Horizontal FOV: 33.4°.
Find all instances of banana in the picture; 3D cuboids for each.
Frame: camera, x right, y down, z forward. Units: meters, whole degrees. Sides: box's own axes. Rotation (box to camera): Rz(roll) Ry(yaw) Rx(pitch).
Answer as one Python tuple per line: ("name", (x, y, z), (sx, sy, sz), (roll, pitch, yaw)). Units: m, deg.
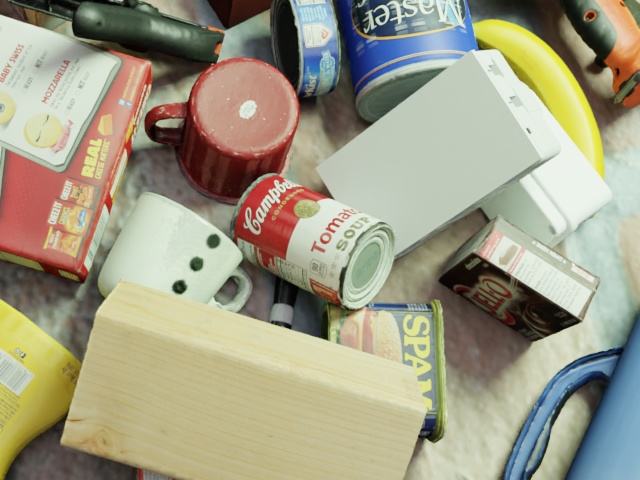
("banana", (0.184, -0.111, 0.877), (0.069, 0.037, 0.198), (-34, 80, -5))

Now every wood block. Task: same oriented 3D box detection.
("wood block", (-0.047, 0.105, 0.683), (0.206, 0.090, 0.091), (17, 101, -4))

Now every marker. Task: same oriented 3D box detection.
("marker", (-0.032, 0.080, 0.783), (0.020, 0.020, 0.121), (12, 70, -6))

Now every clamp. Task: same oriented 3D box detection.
("clamp", (-0.135, -0.156, 0.783), (0.171, 0.120, 0.039), (7, 113, -36))

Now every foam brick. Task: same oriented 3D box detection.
("foam brick", (-0.055, -0.216, 0.859), (0.078, 0.051, 0.053), (-29, 80, -17))

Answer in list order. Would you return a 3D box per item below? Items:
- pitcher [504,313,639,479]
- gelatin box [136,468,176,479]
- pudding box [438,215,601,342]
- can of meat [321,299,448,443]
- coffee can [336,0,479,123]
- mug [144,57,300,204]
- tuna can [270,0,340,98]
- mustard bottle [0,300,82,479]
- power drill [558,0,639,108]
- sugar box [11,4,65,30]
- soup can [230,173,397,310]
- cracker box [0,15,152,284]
("pitcher", (0.250, 0.132, 0.769), (0.149, 0.145, 0.242), (33, 65, -12))
("gelatin box", (-0.104, 0.192, 0.705), (0.030, 0.073, 0.089), (-3, 72, -11))
("pudding box", (0.143, 0.031, 0.781), (0.090, 0.113, 0.039), (32, 74, 1))
("can of meat", (0.044, 0.094, 0.773), (0.084, 0.057, 0.102), (2, 71, -7))
("coffee can", (0.066, -0.175, 0.839), (0.102, 0.103, 0.140), (-7, 74, -12))
("mug", (-0.072, -0.085, 0.796), (0.117, 0.082, 0.093), (6, 71, -9))
("tuna can", (-0.012, -0.153, 0.827), (0.033, 0.086, 0.086), (-9, 74, -15))
("mustard bottle", (-0.247, 0.137, 0.705), (0.096, 0.058, 0.191), (39, 70, -3))
("power drill", (0.247, -0.215, 0.887), (0.184, 0.057, 0.188), (-35, 76, -19))
("sugar box", (-0.239, -0.256, 0.841), (0.093, 0.048, 0.176), (-39, 81, -19))
("soup can", (-0.005, 0.001, 0.767), (0.102, 0.068, 0.068), (25, 67, 29))
("cracker box", (-0.245, -0.077, 0.763), (0.213, 0.072, 0.164), (17, 76, -4))
